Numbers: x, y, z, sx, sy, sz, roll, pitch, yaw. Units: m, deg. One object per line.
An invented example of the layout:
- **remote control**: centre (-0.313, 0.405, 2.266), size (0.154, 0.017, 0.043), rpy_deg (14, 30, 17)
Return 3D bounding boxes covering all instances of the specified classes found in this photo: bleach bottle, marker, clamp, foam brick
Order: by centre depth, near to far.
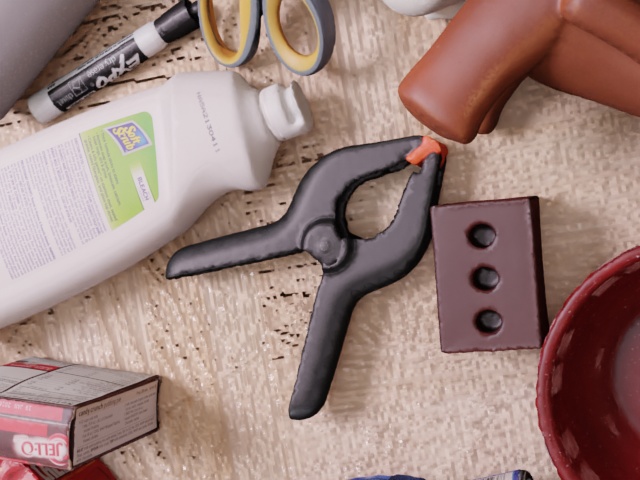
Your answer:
- **foam brick**: centre (0.089, 0.017, 0.556), size (0.053, 0.051, 0.078), rpy_deg (-5, 94, 17)
- **clamp**: centre (-0.004, 0.001, 0.589), size (0.120, 0.039, 0.171), rpy_deg (38, 97, 5)
- **bleach bottle**: centre (-0.120, -0.023, 0.608), size (0.251, 0.068, 0.102), rpy_deg (-21, 89, 14)
- **marker**: centre (-0.118, -0.105, 0.622), size (0.121, 0.020, 0.020), rpy_deg (-28, 87, 16)

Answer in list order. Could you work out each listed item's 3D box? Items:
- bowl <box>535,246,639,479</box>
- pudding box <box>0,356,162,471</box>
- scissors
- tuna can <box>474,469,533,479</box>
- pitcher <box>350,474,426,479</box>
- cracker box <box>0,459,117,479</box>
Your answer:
- **bowl**: centre (0.191, 0.074, 0.530), size (0.162, 0.055, 0.162), rpy_deg (2, 96, 15)
- **pudding box**: centre (-0.152, 0.095, 0.600), size (0.090, 0.113, 0.039), rpy_deg (6, 95, 16)
- **scissors**: centre (-0.022, -0.165, 0.535), size (0.096, 0.016, 0.202), rpy_deg (33, 136, 18)
- **tuna can**: centre (0.101, 0.163, 0.548), size (0.034, 0.086, 0.086), rpy_deg (-17, 90, 14)
- **pitcher**: centre (0.034, 0.258, 0.551), size (0.149, 0.144, 0.243), rpy_deg (-34, 88, 22)
- **cracker box**: centre (-0.148, 0.245, 0.634), size (0.214, 0.072, 0.164), rpy_deg (46, 104, 8)
